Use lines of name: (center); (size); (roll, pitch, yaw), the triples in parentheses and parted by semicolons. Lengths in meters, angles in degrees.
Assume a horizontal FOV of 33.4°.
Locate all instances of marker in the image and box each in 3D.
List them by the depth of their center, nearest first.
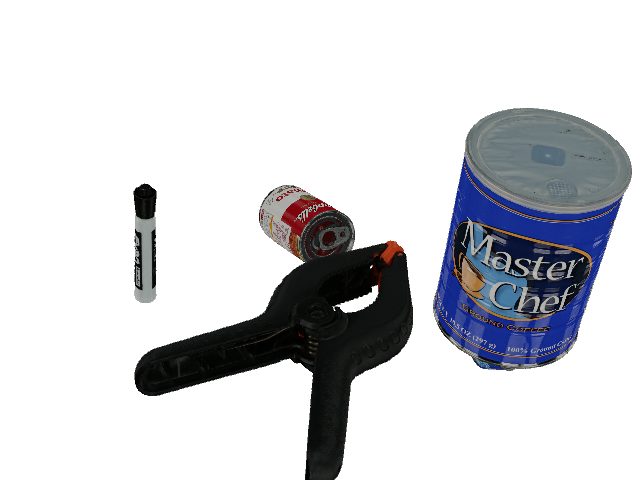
marker: (-0.148, 0.003, 0.903); (0.020, 0.121, 0.020); (5, 39, -4)

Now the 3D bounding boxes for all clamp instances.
clamp: (0.002, 0.058, 0.561); (0.120, 0.039, 0.171); (36, 52, 28)

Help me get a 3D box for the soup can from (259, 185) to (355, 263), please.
soup can: (-0.016, -0.016, 1.174); (0.068, 0.068, 0.102); (0, 19, -31)

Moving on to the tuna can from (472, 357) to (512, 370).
tuna can: (0.193, 0.099, 1.166); (0.034, 0.086, 0.086); (-1, -1, 34)

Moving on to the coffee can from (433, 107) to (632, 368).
coffee can: (0.135, -0.001, 0.700); (0.102, 0.140, 0.103); (3, 40, -3)
